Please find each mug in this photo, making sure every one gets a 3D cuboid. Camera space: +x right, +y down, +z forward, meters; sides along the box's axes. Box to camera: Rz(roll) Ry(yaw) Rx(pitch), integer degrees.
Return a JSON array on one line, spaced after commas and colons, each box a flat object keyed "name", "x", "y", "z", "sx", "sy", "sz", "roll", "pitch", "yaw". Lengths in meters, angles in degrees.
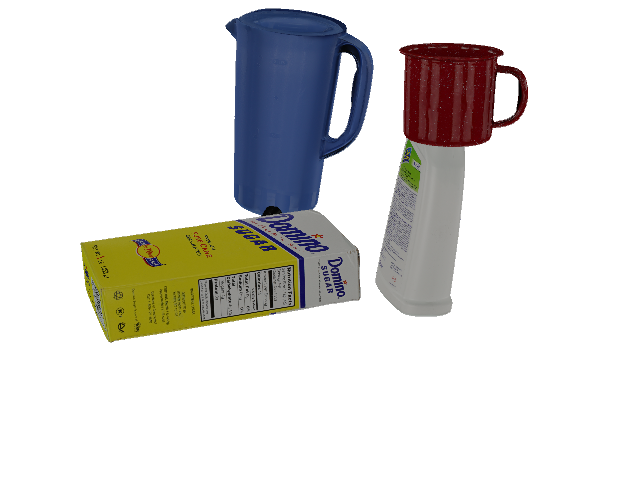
[{"name": "mug", "x": 0.129, "y": -0.131, "z": 0.966, "sx": 0.117, "sy": 0.081, "sz": 0.093, "roll": 4, "pitch": 18, "yaw": 11}]

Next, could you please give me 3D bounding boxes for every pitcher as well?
[{"name": "pitcher", "x": -0.035, "y": -0.154, "z": 1.308, "sx": 0.144, "sy": 0.243, "sz": 0.149, "roll": -7, "pitch": 27, "yaw": -26}]

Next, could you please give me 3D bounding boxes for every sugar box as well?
[{"name": "sugar box", "x": -0.070, "y": 0.020, "z": 0.738, "sx": 0.176, "sy": 0.048, "sz": 0.093, "roll": -11, "pitch": 24, "yaw": -17}]

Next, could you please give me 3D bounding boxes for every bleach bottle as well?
[{"name": "bleach bottle", "x": 0.118, "y": -0.052, "z": 1.144, "sx": 0.068, "sy": 0.251, "sz": 0.103, "roll": 0, "pitch": 23, "yaw": -22}]

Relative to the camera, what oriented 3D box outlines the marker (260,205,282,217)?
[{"name": "marker", "x": -0.063, "y": -0.001, "z": 0.997, "sx": 0.020, "sy": 0.020, "sz": 0.121, "roll": 0, "pitch": 27, "yaw": 21}]
